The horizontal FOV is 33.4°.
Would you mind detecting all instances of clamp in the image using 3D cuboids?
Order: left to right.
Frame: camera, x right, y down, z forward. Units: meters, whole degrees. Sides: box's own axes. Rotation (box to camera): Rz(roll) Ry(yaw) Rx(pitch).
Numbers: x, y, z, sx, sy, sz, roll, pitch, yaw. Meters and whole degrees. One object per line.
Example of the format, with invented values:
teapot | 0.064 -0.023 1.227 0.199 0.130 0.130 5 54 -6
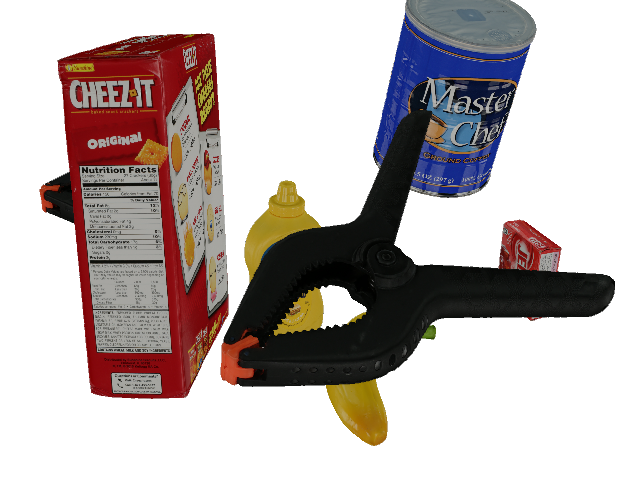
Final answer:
clamp | -0.178 -0.051 1.023 0.171 0.039 0.120 5 38 -5
clamp | 0.031 0.011 0.576 0.209 0.165 0.036 -22 -34 -22

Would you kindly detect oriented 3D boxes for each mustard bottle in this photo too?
mustard bottle | -0.041 0.022 1.231 0.096 0.192 0.058 -11 28 -25

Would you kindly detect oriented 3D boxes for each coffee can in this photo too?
coffee can | 0.105 -0.121 0.864 0.102 0.140 0.103 7 38 -6

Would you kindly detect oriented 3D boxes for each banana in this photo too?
banana | 0.039 0.094 0.821 0.070 0.037 0.197 7 22 15

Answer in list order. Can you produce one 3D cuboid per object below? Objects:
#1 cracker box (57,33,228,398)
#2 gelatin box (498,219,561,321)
cracker box | -0.112 -0.024 0.712 0.072 0.214 0.164 -1 15 6
gelatin box | 0.227 0.032 1.175 0.030 0.089 0.073 -10 30 -21
